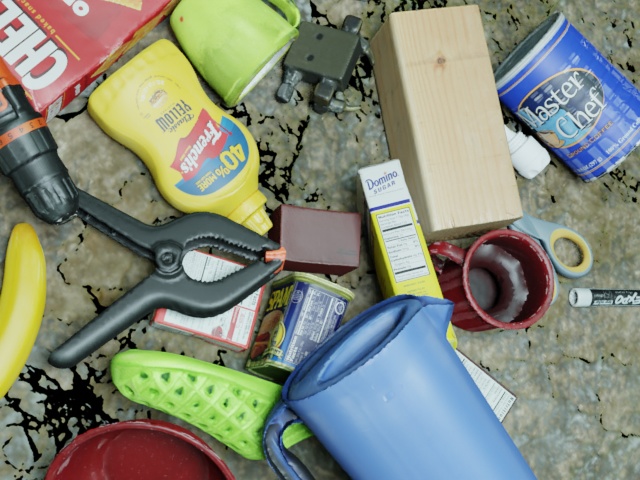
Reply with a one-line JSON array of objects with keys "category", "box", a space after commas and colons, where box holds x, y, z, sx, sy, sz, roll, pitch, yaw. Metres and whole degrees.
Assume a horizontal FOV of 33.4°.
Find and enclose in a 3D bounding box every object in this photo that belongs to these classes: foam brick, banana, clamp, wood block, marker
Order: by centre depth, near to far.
[{"category": "banana", "box": [-0.271, 0.081, 0.879, 0.069, 0.037, 0.197, 32, 71, -10]}, {"category": "clamp", "box": [-0.136, 0.013, 0.909, 0.209, 0.036, 0.164, -10, 71, -11]}, {"category": "foam brick", "box": [-0.006, 0.001, 0.975, 0.078, 0.051, 0.053, 7, 78, -16]}, {"category": "wood block", "box": [0.117, -0.107, 1.013, 0.090, 0.090, 0.206, -8, 82, -13]}, {"category": "marker", "box": [0.310, 0.058, 1.083, 0.121, 0.020, 0.020, 1, 79, -18]}]

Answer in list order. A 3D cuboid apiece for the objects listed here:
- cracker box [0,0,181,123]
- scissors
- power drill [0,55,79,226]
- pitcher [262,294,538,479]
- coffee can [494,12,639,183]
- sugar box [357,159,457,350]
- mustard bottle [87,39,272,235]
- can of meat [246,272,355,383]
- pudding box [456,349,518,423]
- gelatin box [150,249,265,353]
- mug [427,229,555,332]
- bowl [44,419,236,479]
[{"category": "cracker box", "box": [-0.229, -0.227, 0.937, 0.164, 0.072, 0.213, 46, 70, -5]}, {"category": "scissors", "box": [0.208, -0.032, 1.067, 0.096, 0.016, 0.202, -15, 83, -11]}, {"category": "power drill", "box": [-0.308, -0.060, 0.856, 0.187, 0.057, 0.184, -30, 91, -2]}, {"category": "pitcher", "box": [0.080, 0.178, 0.836, 0.243, 0.149, 0.144, 54, 47, -9]}, {"category": "coffee can", "box": [0.250, -0.141, 1.059, 0.140, 0.103, 0.102, 43, 70, -6]}, {"category": "sugar box", "box": [0.074, 0.027, 0.952, 0.048, 0.093, 0.176, -16, 68, -5]}, {"category": "mustard bottle", "box": [-0.111, -0.079, 0.953, 0.096, 0.058, 0.191, -42, 94, -18]}, {"category": "can of meat", "box": [-0.020, 0.081, 0.928, 0.057, 0.102, 0.084, 23, 75, -14]}, {"category": "pudding box", "box": [0.115, 0.150, 0.991, 0.113, 0.039, 0.090, 40, 69, -9]}, {"category": "gelatin box", "box": [-0.098, 0.052, 0.946, 0.089, 0.030, 0.073, 18, 73, -13]}, {"category": "mug", "box": [0.149, 0.037, 1.001, 0.117, 0.082, 0.093, 28, 72, -11]}, {"category": "bowl", "box": [-0.138, 0.202, 0.864, 0.162, 0.055, 0.162, 1, 113, 3]}]
